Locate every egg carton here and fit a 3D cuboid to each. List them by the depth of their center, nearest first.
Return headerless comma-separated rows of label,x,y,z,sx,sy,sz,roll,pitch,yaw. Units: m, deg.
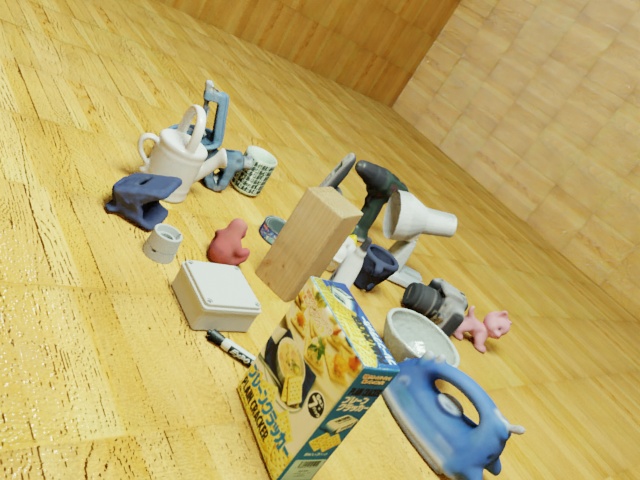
egg carton,0.012,0.005,1.314,0.150,0.069,0.107,41,24,17

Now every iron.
iron,0.210,0.271,0.951,0.119,0.141,0.257,2,38,-51

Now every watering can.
watering can,-0.270,-0.178,1.142,0.100,0.194,0.173,46,25,28

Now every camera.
camera,0.268,0.137,1.350,0.137,0.100,0.143,27,23,-16

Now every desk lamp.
desk lamp,0.227,0.000,1.424,0.204,0.213,0.118,25,24,-19

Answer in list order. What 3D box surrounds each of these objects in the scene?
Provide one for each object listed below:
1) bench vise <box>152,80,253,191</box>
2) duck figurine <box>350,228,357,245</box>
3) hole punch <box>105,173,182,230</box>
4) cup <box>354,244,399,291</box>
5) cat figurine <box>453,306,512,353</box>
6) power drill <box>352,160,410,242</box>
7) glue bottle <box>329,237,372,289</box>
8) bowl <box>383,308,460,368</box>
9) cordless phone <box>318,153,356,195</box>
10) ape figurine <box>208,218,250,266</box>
bench vise,-0.236,-0.232,1.261,0.208,0.219,0.121,11,31,-43
duck figurine,0.057,-0.017,1.397,0.105,0.086,0.077,13,30,-40
hole punch,-0.315,-0.085,1.029,0.101,0.091,0.108,30,23,-7
cup,0.115,0.074,1.280,0.092,0.095,0.118,32,23,-4
cat figurine,0.397,0.201,1.371,0.128,0.117,0.067,29,23,-10
power drill,0.128,-0.098,1.494,0.230,0.208,0.075,9,33,-45
glue bottle,0.052,0.063,1.116,0.037,0.173,0.078,29,23,-10
bowl,0.185,0.214,1.119,0.168,0.074,0.167,28,23,-13
cordless phone,0.033,-0.136,1.474,0.094,0.185,0.147,26,24,-18
ape figurine,-0.163,0.000,1.060,0.077,0.092,0.076,43,24,22
